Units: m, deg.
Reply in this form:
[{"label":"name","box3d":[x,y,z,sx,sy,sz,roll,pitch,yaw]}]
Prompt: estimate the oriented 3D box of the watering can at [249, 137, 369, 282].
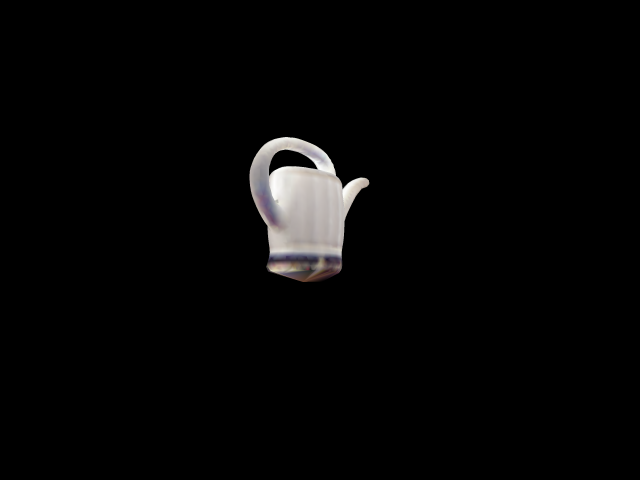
[{"label":"watering can","box3d":[0.003,-0.043,0.850,0.103,0.226,0.346,-5,-9,32]}]
